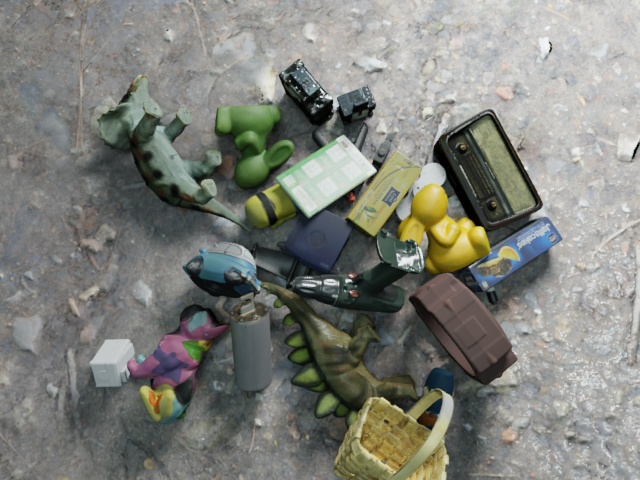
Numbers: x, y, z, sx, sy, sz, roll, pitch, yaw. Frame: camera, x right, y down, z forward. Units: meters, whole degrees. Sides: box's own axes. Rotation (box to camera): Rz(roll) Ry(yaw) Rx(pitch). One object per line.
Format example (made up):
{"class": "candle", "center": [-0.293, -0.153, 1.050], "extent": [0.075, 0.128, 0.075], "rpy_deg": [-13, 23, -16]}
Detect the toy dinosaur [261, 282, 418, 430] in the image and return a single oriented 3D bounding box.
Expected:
{"class": "toy dinosaur", "center": [0.037, 0.239, 1.071], "extent": [0.198, 0.105, 0.471], "rpy_deg": [-37, 80, 3]}

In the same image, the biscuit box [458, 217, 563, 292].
{"class": "biscuit box", "center": [0.380, 0.028, 1.074], "extent": [0.203, 0.063, 0.059], "rpy_deg": [-32, 87, -8]}

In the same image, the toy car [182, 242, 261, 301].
{"class": "toy car", "center": [-0.187, 0.055, 1.081], "extent": [0.162, 0.109, 0.103], "rpy_deg": [4, 58, 29]}

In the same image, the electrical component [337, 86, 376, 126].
{"class": "electrical component", "center": [0.074, -0.280, 1.103], "extent": [0.075, 0.119, 0.047], "rpy_deg": [-21, 85, 4]}

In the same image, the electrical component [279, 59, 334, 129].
{"class": "electrical component", "center": [-0.026, -0.300, 1.103], "extent": [0.058, 0.134, 0.115], "rpy_deg": [-41, 86, 0]}

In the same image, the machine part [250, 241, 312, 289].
{"class": "machine part", "center": [-0.083, 0.053, 1.124], "extent": [0.139, 0.039, 0.084], "rpy_deg": [24, 91, 4]}

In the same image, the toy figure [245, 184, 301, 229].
{"class": "toy figure", "center": [-0.070, -0.088, 1.109], "extent": [0.180, 0.089, 0.082], "rpy_deg": [-24, 76, 3]}

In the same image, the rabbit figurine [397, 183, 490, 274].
{"class": "rabbit figurine", "center": [0.229, -0.027, 1.062], "extent": [0.162, 0.122, 0.173], "rpy_deg": [-24, 111, 14]}

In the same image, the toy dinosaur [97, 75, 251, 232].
{"class": "toy dinosaur", "center": [-0.316, -0.154, 1.116], "extent": [0.192, 0.131, 0.404], "rpy_deg": [-24, 97, 39]}

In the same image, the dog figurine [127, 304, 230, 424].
{"class": "dog figurine", "center": [-0.263, 0.241, 1.085], "extent": [0.219, 0.108, 0.191], "rpy_deg": [-29, 83, -2]}

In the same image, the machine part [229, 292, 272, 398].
{"class": "machine part", "center": [-0.134, 0.210, 1.058], "extent": [0.079, 0.079, 0.242], "rpy_deg": [1, 115, 3]}

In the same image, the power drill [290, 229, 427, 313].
{"class": "power drill", "center": [0.085, 0.070, 1.020], "extent": [0.232, 0.207, 0.086], "rpy_deg": [17, 44, -23]}

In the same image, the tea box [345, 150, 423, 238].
{"class": "tea box", "center": [0.127, -0.090, 1.092], "extent": [0.068, 0.098, 0.169], "rpy_deg": [35, 89, -1]}

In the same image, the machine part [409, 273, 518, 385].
{"class": "machine part", "center": [0.266, 0.162, 1.013], "extent": [0.087, 0.201, 0.201], "rpy_deg": [-37, 84, -4]}

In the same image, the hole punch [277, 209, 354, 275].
{"class": "hole punch", "center": [-0.002, -0.003, 1.084], "extent": [0.142, 0.092, 0.116], "rpy_deg": [29, 70, 2]}

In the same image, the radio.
{"class": "radio", "center": [0.337, -0.135, 1.098], "extent": [0.131, 0.073, 0.229], "rpy_deg": [-26, 84, 0]}

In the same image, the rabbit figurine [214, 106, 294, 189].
{"class": "rabbit figurine", "center": [-0.135, -0.194, 1.128], "extent": [0.159, 0.121, 0.170], "rpy_deg": [-2, 103, -4]}

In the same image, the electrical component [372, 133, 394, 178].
{"class": "electrical component", "center": [0.127, -0.175, 1.118], "extent": [0.021, 0.063, 0.094], "rpy_deg": [28, 89, 4]}

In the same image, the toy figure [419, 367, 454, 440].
{"class": "toy figure", "center": [0.231, 0.336, 1.073], "extent": [0.064, 0.058, 0.154], "rpy_deg": [13, 91, 10]}
